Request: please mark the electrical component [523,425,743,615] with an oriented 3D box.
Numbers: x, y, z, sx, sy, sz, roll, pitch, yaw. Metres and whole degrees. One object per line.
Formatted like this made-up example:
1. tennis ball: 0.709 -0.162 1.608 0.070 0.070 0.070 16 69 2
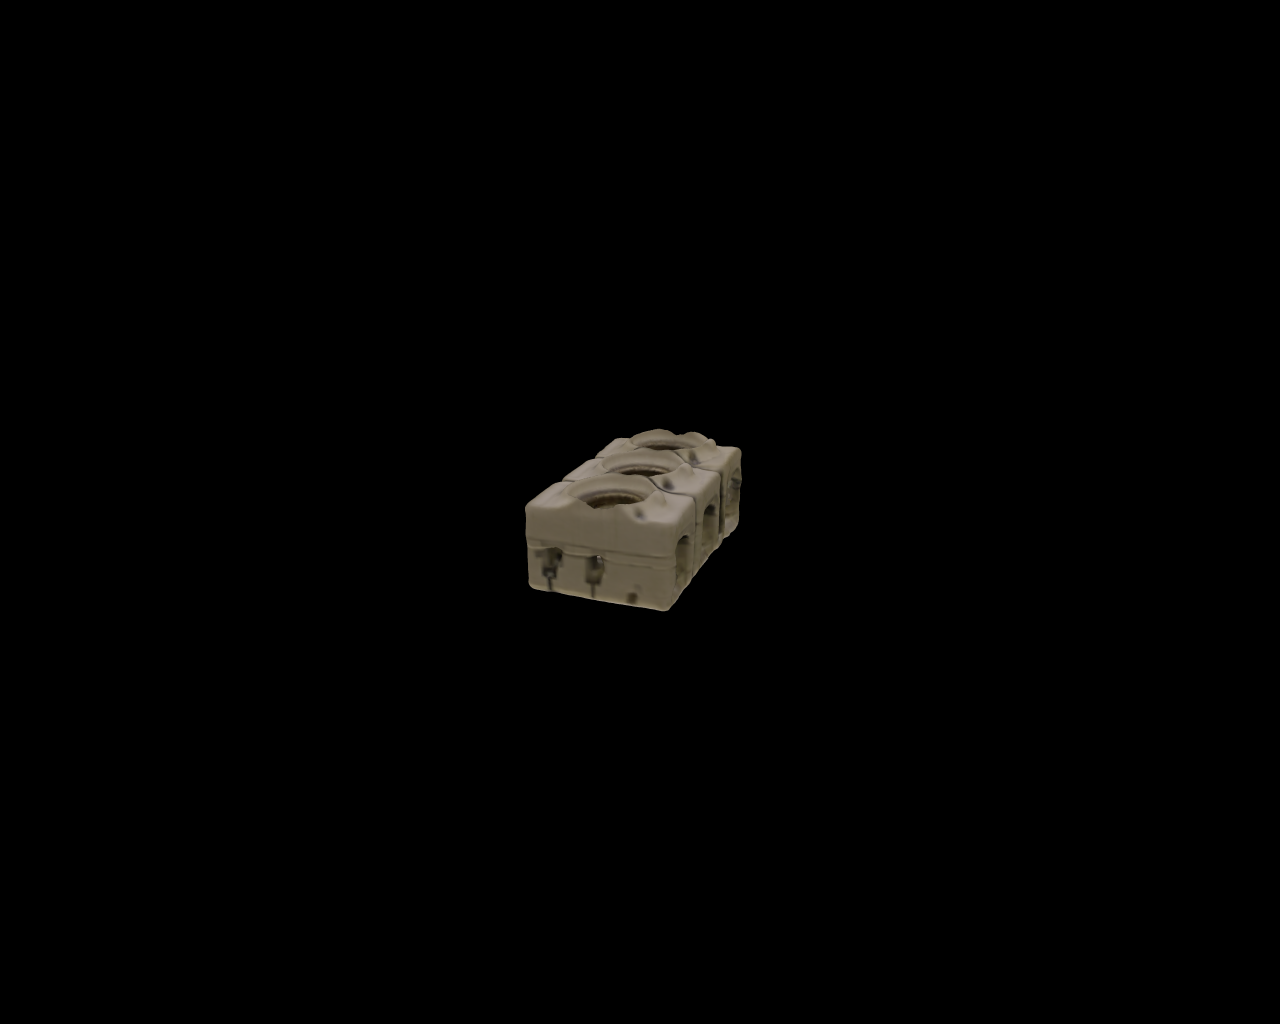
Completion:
1. electrical component: 0.001 -0.003 0.650 0.089 0.061 0.150 7 22 18
